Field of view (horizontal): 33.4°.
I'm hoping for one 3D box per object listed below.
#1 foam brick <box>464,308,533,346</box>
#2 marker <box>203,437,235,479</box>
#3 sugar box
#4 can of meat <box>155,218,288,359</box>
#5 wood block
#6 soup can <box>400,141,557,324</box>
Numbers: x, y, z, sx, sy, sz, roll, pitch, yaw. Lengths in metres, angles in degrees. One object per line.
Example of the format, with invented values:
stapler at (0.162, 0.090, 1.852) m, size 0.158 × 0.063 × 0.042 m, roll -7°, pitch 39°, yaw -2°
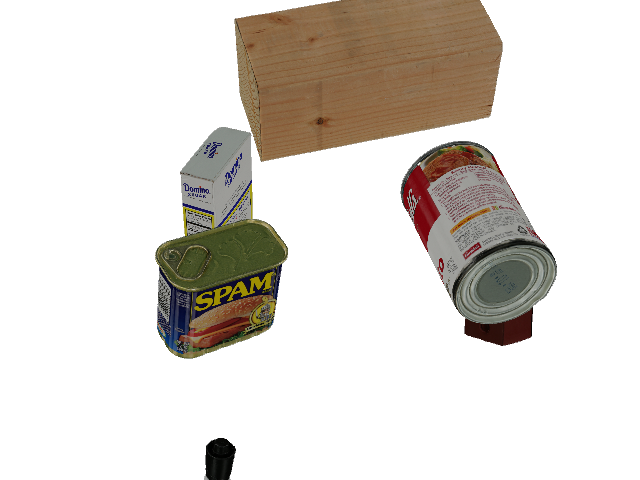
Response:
foam brick at (0.186, 0.063, 1.105) m, size 0.051 × 0.078 × 0.053 m, roll -13°, pitch 20°, yaw -42°
marker at (-0.070, 0.177, 0.696) m, size 0.020 × 0.121 × 0.020 m, roll 7°, pitch 31°, yaw -4°
sugar box at (-0.109, -0.025, 1.144) m, size 0.048 × 0.176 × 0.093 m, roll 14°, pitch 42°, yaw 17°
can of meat at (-0.081, 0.040, 0.857) m, size 0.101 × 0.084 × 0.057 m, roll -17°, pitch 48°, yaw -27°
wood block at (0.039, -0.145, 0.909) m, size 0.206 × 0.090 × 0.091 m, roll -12°, pitch -37°, yaw -9°
soup can at (0.098, -0.006, 0.672) m, size 0.068 × 0.069 × 0.102 m, roll 0°, pitch 41°, yaw -20°
